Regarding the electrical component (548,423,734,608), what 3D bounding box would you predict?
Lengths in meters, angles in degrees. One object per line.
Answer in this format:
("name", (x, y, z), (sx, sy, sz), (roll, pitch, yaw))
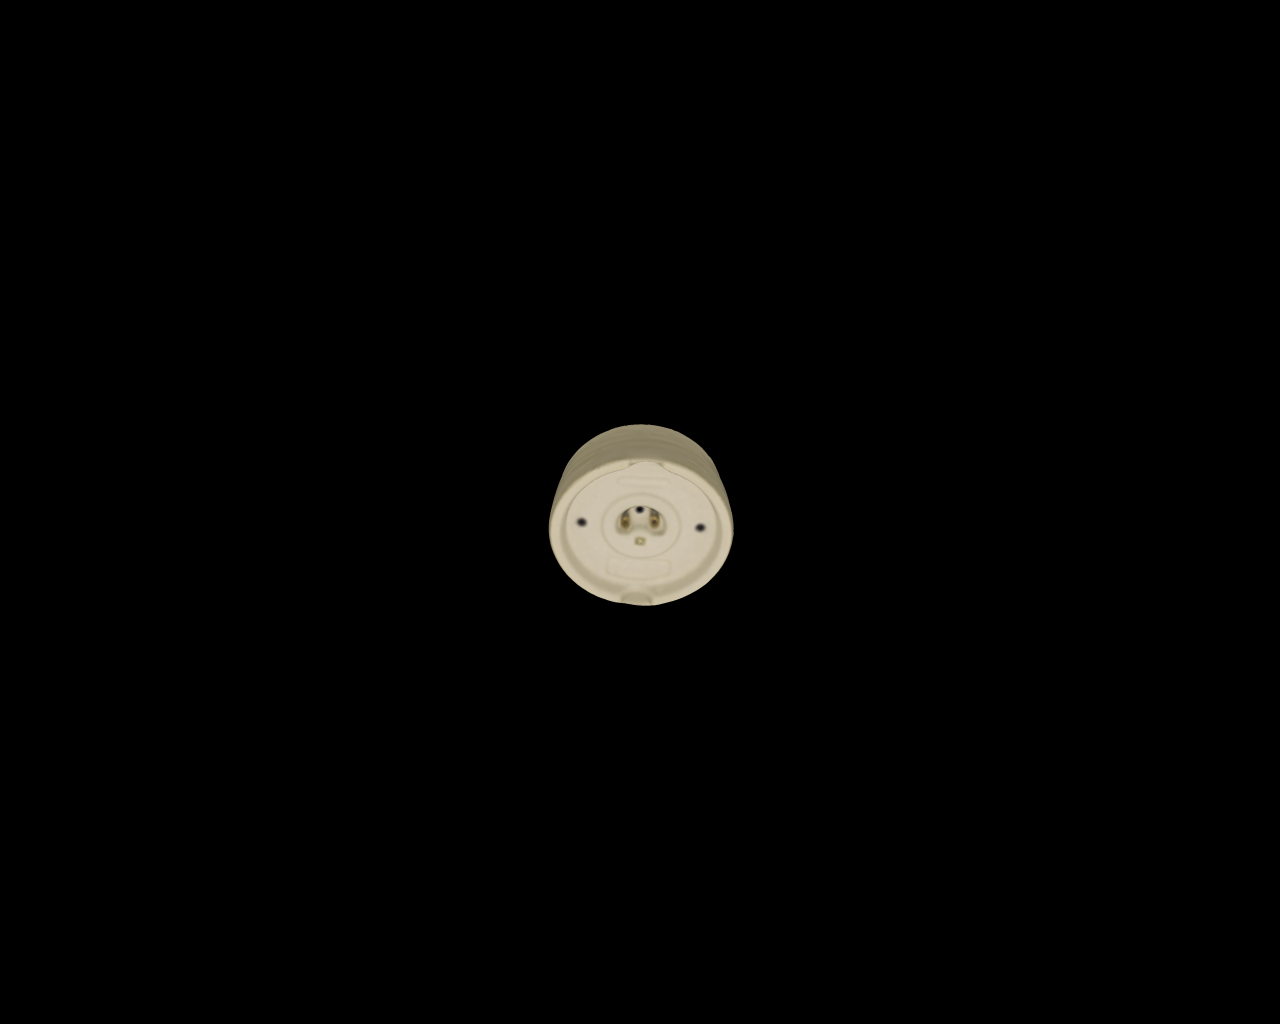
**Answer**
("electrical component", (0.001, -0.003, 0.650), (0.108, 0.108, 0.060), (0, 34, 0))
